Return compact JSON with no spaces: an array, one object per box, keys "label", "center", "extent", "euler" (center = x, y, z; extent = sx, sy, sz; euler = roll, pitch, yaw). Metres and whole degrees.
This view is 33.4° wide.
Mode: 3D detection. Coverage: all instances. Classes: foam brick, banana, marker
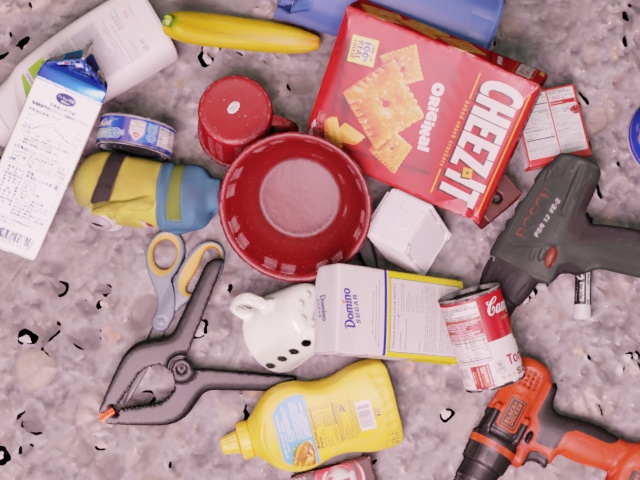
[{"label":"foam brick","center":[0.179,-0.059,1.198],"extent":[0.053,0.051,0.078],"euler":[-41,84,-7]},{"label":"banana","center":[-0.098,-0.232,1.203],"extent":[0.197,0.070,0.037],"euler":[0,111,-30]},{"label":"marker","center":[0.297,0.029,1.203],"extent":[0.020,0.020,0.121],"euler":[4,80,-1]}]

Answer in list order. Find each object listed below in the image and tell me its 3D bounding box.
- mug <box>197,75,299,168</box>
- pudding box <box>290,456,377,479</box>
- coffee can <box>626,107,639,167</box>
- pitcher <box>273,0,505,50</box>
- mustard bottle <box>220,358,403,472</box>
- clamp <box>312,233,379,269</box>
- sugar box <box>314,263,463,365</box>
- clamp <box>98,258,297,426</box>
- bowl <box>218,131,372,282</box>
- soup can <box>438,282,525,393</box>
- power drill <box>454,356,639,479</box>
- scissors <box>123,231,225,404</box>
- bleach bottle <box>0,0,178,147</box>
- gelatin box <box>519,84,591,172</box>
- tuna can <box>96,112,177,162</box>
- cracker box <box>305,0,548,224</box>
[{"label":"mug","center":[-0.081,-0.131,1.186],"extent":[0.117,0.081,0.093],"euler":[13,80,0]},{"label":"pudding box","center":[0.024,0.296,1.138],"extent":[0.090,0.039,0.113],"euler":[-15,81,-5]},{"label":"coffee can","center":[0.409,-0.129,1.172],"extent":[0.103,0.140,0.103],"euler":[0,81,-2]},{"label":"pitcher","center":[0.080,-0.281,1.203],"extent":[0.243,0.145,0.149],"euler":[20,92,-2]},{"label":"mustard bottle","center":[-0.013,0.196,1.142],"extent":[0.191,0.058,0.096],"euler":[-15,102,-4]},{"label":"clamp","center":[-0.008,0.001,1.189],"extent":[0.120,0.039,0.171],"euler":[-42,83,3]},{"label":"sugar box","center":[0.075,0.081,1.131],"extent":[0.175,0.048,0.093],"euler":[9,77,-33]},{"label":"clamp","center":[-0.140,0.143,1.154],"extent":[0.210,0.036,0.164],"euler":[-39,90,-10]},{"label":"bowl","center":[-0.024,-0.039,1.134],"extent":[0.162,0.055,0.162],"euler":[1,105,5]},{"label":"soup can","center":[0.170,0.103,1.124],"extent":[0.068,0.068,0.102],"euler":[-17,92,-5]},{"label":"power drill","center":[0.250,0.243,1.145],"extent":[0.187,0.057,0.184],"euler":[29,80,3]},{"label":"scissors","center":[-0.186,0.073,1.181],"extent":[0.096,0.016,0.201],"euler":[38,81,5]},{"label":"bleach bottle","center":[-0.290,-0.186,1.199],"extent":[0.250,0.068,0.102],"euler":[-30,85,-4]},{"label":"gelatin box","center":[0.263,-0.129,1.224],"extent":[0.073,0.030,0.089],"euler":[-12,81,-3]},{"label":"tuna can","center":[-0.203,-0.112,1.178],"extent":[0.086,0.086,0.034],"euler":[10,82,0]},{"label":"cracker box","center":[0.105,-0.135,1.118],"extent":[0.214,0.072,0.164],"euler":[25,115,9]}]
